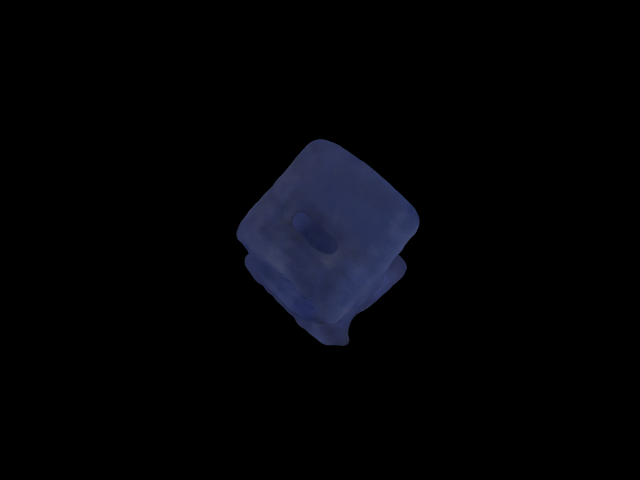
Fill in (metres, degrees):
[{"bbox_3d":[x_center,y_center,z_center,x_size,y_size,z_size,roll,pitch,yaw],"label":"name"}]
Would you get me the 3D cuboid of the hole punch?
[{"bbox_3d":[0.004,0.001,0.400,0.101,0.091,0.108,-39,66,-22],"label":"hole punch"}]
